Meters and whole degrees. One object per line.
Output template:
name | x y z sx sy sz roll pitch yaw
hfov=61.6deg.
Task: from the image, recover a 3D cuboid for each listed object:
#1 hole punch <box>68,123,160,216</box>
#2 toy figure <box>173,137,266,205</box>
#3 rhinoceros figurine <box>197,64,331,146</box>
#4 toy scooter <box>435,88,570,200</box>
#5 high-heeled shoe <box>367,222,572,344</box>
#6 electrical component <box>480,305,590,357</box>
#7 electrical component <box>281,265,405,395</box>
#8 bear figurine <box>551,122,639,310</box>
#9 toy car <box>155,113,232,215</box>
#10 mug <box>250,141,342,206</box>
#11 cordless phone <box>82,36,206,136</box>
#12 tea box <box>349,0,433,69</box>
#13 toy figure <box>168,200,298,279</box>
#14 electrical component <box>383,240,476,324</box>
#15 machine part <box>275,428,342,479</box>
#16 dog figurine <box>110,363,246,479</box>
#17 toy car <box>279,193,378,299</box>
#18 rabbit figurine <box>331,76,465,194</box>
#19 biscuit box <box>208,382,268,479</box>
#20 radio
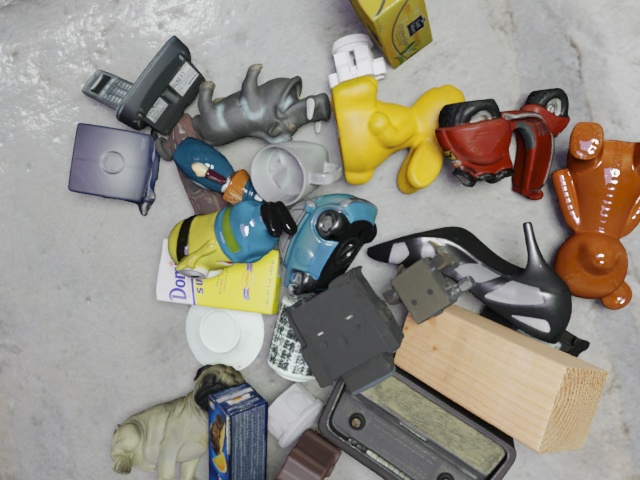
hole punch | -0.315 -0.116 0.827 0.116 0.092 0.142 8 88 13
toy figure | -0.130 -0.085 0.746 0.154 0.064 0.057 35 140 2
rhinoceros figurine | -0.081 -0.180 0.752 0.190 0.073 0.112 -9 76 7
toy scooter | 0.226 -0.107 0.653 0.184 0.075 0.135 -11 105 -17
high-heeled shoe | 0.177 0.056 0.670 0.249 0.086 0.145 -7 94 38
electrical component | 0.257 0.124 0.665 0.119 0.047 0.074 31 97 44
electrical component | 0.034 0.114 0.651 0.115 0.058 0.134 -34 84 17
bear figurine | 0.320 -0.020 0.613 0.120 0.132 0.195 13 87 16
toy car | -0.182 -0.095 0.804 0.089 0.053 0.202 -25 84 18
mug | -0.021 -0.098 0.719 0.110 0.107 0.080 4 112 25
cordless phone | -0.280 -0.247 0.820 0.184 0.088 0.146 29 81 35
tea box | 0.081 -0.292 0.664 0.068 0.169 0.098 -33 79 12
toy figure | -0.120 -0.006 0.707 0.180 0.082 0.089 -24 56 27
electrical component | 0.124 0.050 0.628 0.102 0.045 0.078 -47 70 29
machine part | -0.037 0.337 0.694 0.056 0.179 0.179 28 97 13
dog figurine | -0.210 0.253 0.794 0.172 0.121 0.190 22 82 13
toy car | -0.001 -0.002 0.726 0.103 0.109 0.161 40 108 30
rabbit figurine | 0.107 -0.141 0.688 0.173 0.122 0.162 -15 88 -3
biscuit box | -0.114 0.301 0.736 0.059 0.063 0.202 24 117 48
radio | 0.119 0.246 0.696 0.230 0.073 0.131 31 98 15
